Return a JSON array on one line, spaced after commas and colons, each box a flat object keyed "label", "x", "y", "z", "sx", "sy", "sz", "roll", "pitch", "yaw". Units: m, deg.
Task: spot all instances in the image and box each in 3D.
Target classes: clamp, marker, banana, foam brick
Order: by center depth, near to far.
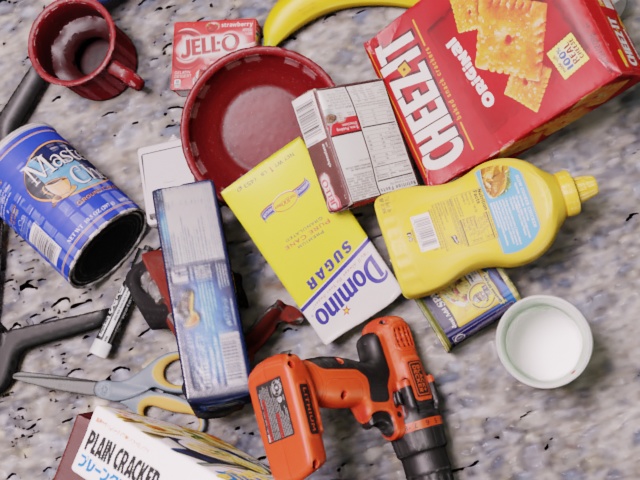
[{"label": "foam brick", "x": -0.219, "y": 0.213, "z": 1.042, "sx": 0.053, "sy": 0.051, "sz": 0.078, "roll": 20, "pitch": 87, "yaw": 10}, {"label": "marker", "x": -0.197, "y": 0.061, "z": 1.068, "sx": 0.020, "sy": 0.020, "sz": 0.121, "roll": 21, "pitch": 79, "yaw": 14}, {"label": "banana", "x": 0.024, "y": -0.236, "z": 1.068, "sx": 0.198, "sy": 0.037, "sz": 0.069, "roll": -18, "pitch": 96, "yaw": 10}, {"label": "clamp", "x": -0.324, "y": 0.099, "z": 1.088, "sx": 0.164, "sy": 0.036, "sz": 0.210, "roll": 34, "pitch": 93, "yaw": 8}, {"label": "clamp", "x": -0.339, "y": -0.110, "z": 1.122, "sx": 0.120, "sy": 0.039, "sz": 0.171, "roll": -9, "pitch": 84, "yaw": 16}]

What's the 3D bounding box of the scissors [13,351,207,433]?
[{"label": "scissors", "x": -0.198, "y": 0.134, "z": 1.059, "sx": 0.202, "sy": 0.016, "sz": 0.096, "roll": 23, "pitch": 82, "yaw": 9}]

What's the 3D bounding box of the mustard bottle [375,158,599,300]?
[{"label": "mustard bottle", "x": 0.151, "y": -0.020, "z": 0.942, "sx": 0.191, "sy": 0.058, "sz": 0.096, "roll": -18, "pitch": 75, "yaw": 4}]

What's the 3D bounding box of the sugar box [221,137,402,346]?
[{"label": "sugar box", "x": -0.006, "y": 0.001, "z": 1.002, "sx": 0.093, "sy": 0.048, "sz": 0.176, "roll": -35, "pitch": 96, "yaw": 3}]

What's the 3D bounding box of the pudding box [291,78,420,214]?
[{"label": "pudding box", "x": 0.034, "y": -0.087, "z": 0.980, "sx": 0.039, "sy": 0.089, "sz": 0.113, "roll": -20, "pitch": 86, "yaw": 50}]

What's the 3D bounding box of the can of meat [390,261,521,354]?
[{"label": "can of meat", "x": 0.127, "y": 0.041, "z": 0.992, "sx": 0.084, "sy": 0.057, "sz": 0.102, "roll": -32, "pitch": 77, "yaw": 3}]

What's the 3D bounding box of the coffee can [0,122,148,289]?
[{"label": "coffee can", "x": -0.256, "y": -0.035, "z": 1.059, "sx": 0.140, "sy": 0.102, "sz": 0.103, "roll": 41, "pitch": 91, "yaw": 14}]

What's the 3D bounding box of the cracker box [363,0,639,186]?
[{"label": "cracker box", "x": 0.160, "y": -0.163, "z": 0.962, "sx": 0.214, "sy": 0.071, "sz": 0.164, "roll": -32, "pitch": 74, "yaw": 36}]

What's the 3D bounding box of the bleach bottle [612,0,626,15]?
[{"label": "bleach bottle", "x": 0.174, "y": -0.283, "z": 1.029, "sx": 0.102, "sy": 0.068, "sz": 0.251, "roll": -42, "pitch": 74, "yaw": 4}]

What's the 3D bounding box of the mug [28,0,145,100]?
[{"label": "mug", "x": -0.227, "y": -0.185, "z": 1.086, "sx": 0.117, "sy": 0.081, "sz": 0.093, "roll": 29, "pitch": 88, "yaw": 14}]

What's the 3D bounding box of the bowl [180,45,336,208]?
[{"label": "bowl", "x": -0.053, "y": -0.106, "z": 1.038, "sx": 0.162, "sy": 0.055, "sz": 0.162, "roll": 0, "pitch": 98, "yaw": -2}]

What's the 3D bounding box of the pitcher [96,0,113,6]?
[{"label": "pitcher", "x": -0.159, "y": -0.337, "z": 1.066, "sx": 0.243, "sy": 0.149, "sz": 0.145, "roll": -31, "pitch": 78, "yaw": 9}]

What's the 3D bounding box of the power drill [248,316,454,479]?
[{"label": "power drill", "x": 0.034, "y": 0.161, "z": 0.935, "sx": 0.057, "sy": 0.187, "sz": 0.184, "roll": -32, "pitch": 68, "yaw": 40}]

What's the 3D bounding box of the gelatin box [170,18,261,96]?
[{"label": "gelatin box", "x": -0.106, "y": -0.186, "z": 1.088, "sx": 0.089, "sy": 0.030, "sz": 0.073, "roll": 1, "pitch": 82, "yaw": 11}]
